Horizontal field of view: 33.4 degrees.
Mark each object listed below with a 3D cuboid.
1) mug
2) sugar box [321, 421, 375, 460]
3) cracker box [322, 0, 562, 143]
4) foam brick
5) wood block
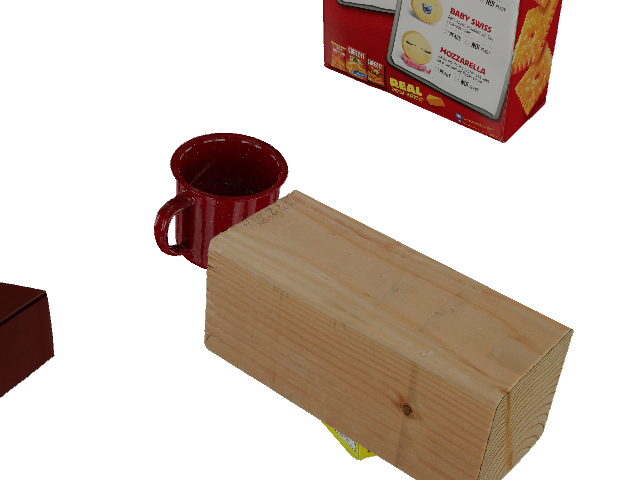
[{"bbox_3d":[-0.084,-0.024,0.859,0.093,0.081,0.117,34,45,29],"label":"mug"},{"bbox_3d":[0.088,0.125,0.878,0.176,0.048,0.093,-10,25,-23],"label":"sugar box"},{"bbox_3d":[0.084,-0.194,0.734,0.164,0.214,0.072,28,51,27],"label":"cracker box"},{"bbox_3d":[-0.226,0.068,0.719,0.053,0.051,0.078,10,28,25],"label":"foam brick"},{"bbox_3d":[0.034,0.061,0.656,0.206,0.091,0.090,28,40,28],"label":"wood block"}]
